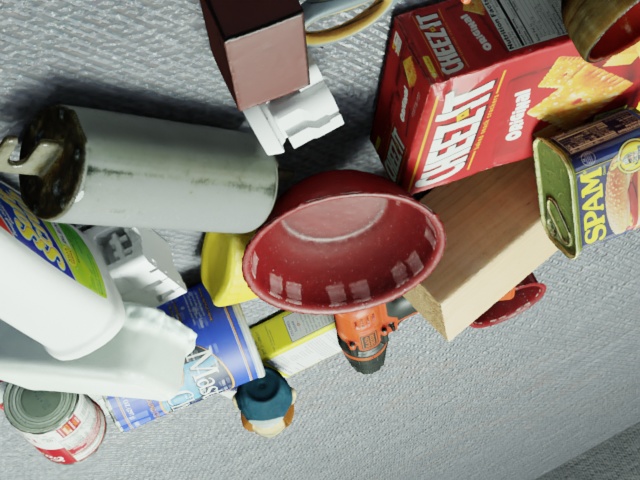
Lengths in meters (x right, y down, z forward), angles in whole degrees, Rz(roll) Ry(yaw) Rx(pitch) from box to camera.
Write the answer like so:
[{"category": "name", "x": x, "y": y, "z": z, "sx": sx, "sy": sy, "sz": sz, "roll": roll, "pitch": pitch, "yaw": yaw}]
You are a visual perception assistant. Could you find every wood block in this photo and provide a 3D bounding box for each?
[{"category": "wood block", "x": 0.158, "y": -0.019, "z": 0.943, "sx": 0.206, "sy": 0.090, "sz": 0.091, "roll": -39, "pitch": 152, "yaw": -8}]

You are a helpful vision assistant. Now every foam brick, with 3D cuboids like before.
[{"category": "foam brick", "x": -0.039, "y": -0.127, "z": 0.656, "sx": 0.051, "sy": 0.053, "sz": 0.078, "roll": -22, "pitch": 156, "yaw": -7}]

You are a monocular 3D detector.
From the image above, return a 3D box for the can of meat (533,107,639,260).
[{"category": "can of meat", "x": 0.223, "y": -0.046, "z": 0.848, "sx": 0.084, "sy": 0.057, "sz": 0.102, "roll": -21, "pitch": 125, "yaw": -9}]

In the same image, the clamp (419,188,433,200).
[{"category": "clamp", "x": 0.100, "y": -0.002, "z": 1.059, "sx": 0.210, "sy": 0.036, "sz": 0.164, "roll": -39, "pitch": 152, "yaw": 21}]

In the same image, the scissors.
[{"category": "scissors", "x": 0.069, "y": -0.186, "z": 0.681, "sx": 0.201, "sy": 0.016, "sz": 0.096, "roll": -28, "pitch": 153, "yaw": -2}]

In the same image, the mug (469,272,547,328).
[{"category": "mug", "x": 0.191, "y": 0.043, "z": 1.180, "sx": 0.093, "sy": 0.081, "sz": 0.117, "roll": -27, "pitch": 156, "yaw": 6}]

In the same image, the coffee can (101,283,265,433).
[{"category": "coffee can", "x": -0.133, "y": 0.102, "z": 0.974, "sx": 0.140, "sy": 0.103, "sz": 0.103, "roll": -21, "pitch": 156, "yaw": -8}]

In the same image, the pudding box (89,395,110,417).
[{"category": "pudding box", "x": -0.181, "y": 0.131, "z": 1.069, "sx": 0.113, "sy": 0.039, "sz": 0.090, "roll": -19, "pitch": 156, "yaw": -8}]

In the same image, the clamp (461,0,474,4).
[{"category": "clamp", "x": 0.149, "y": -0.217, "z": 0.661, "sx": 0.171, "sy": 0.039, "sz": 0.120, "roll": -36, "pitch": 148, "yaw": 1}]

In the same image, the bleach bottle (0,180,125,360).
[{"category": "bleach bottle", "x": -0.216, "y": 0.002, "z": 0.690, "sx": 0.068, "sy": 0.103, "sz": 0.250, "roll": -31, "pitch": 157, "yaw": 3}]

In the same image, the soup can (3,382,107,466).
[{"category": "soup can", "x": -0.235, "y": 0.156, "z": 0.954, "sx": 0.068, "sy": 0.068, "sz": 0.102, "roll": -22, "pitch": 154, "yaw": -7}]

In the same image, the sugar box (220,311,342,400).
[{"category": "sugar box", "x": -0.037, "y": 0.114, "z": 1.160, "sx": 0.176, "sy": 0.048, "sz": 0.093, "roll": -24, "pitch": 156, "yaw": 9}]

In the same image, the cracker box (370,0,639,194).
[{"category": "cracker box", "x": 0.156, "y": -0.124, "z": 0.818, "sx": 0.213, "sy": 0.072, "sz": 0.164, "roll": -18, "pitch": 156, "yaw": -13}]

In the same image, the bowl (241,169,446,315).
[{"category": "bowl", "x": 0.015, "y": -0.006, "z": 0.844, "sx": 0.162, "sy": 0.055, "sz": 0.162, "roll": -7, "pitch": 143, "yaw": -5}]

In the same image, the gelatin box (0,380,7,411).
[{"category": "gelatin box", "x": -0.270, "y": 0.122, "z": 0.977, "sx": 0.073, "sy": 0.030, "sz": 0.089, "roll": -24, "pitch": 156, "yaw": -5}]

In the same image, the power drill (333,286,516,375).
[{"category": "power drill", "x": 0.103, "y": 0.064, "z": 1.072, "sx": 0.187, "sy": 0.057, "sz": 0.184, "roll": -25, "pitch": 154, "yaw": -5}]

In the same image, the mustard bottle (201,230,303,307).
[{"category": "mustard bottle", "x": -0.006, "y": 0.002, "z": 0.940, "sx": 0.191, "sy": 0.058, "sz": 0.096, "roll": -11, "pitch": 140, "yaw": -28}]

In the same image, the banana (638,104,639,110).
[{"category": "banana", "x": 0.266, "y": -0.117, "z": 0.986, "sx": 0.069, "sy": 0.037, "sz": 0.198, "roll": 0, "pitch": 149, "yaw": -10}]
